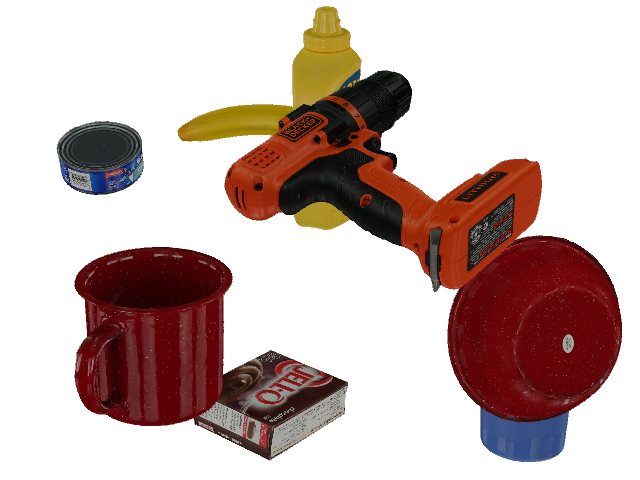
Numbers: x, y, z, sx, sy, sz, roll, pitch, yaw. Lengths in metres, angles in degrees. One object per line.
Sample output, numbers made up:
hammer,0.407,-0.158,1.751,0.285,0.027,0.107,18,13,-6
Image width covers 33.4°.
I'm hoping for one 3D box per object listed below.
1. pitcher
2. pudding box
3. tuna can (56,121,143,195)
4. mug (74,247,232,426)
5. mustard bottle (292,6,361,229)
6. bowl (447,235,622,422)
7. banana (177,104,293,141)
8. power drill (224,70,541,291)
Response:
pitcher,0.253,0.153,1.352,0.149,0.243,0.144,6,16,18
pudding box,-0.043,0.143,0.943,0.090,0.039,0.113,17,26,32
tuna can,-0.225,-0.085,1.094,0.086,0.034,0.086,1,41,-1
mug,-0.105,0.063,0.639,0.093,0.081,0.117,11,24,22
mustard bottle,0.007,-0.113,0.957,0.058,0.192,0.096,9,28,21
bowl,0.189,0.079,0.879,0.162,0.162,0.055,0,7,-16
banana,-0.070,-0.135,1.266,0.198,0.037,0.069,8,40,18
power drill,0.055,-0.049,0.743,0.188,0.057,0.184,25,49,34
